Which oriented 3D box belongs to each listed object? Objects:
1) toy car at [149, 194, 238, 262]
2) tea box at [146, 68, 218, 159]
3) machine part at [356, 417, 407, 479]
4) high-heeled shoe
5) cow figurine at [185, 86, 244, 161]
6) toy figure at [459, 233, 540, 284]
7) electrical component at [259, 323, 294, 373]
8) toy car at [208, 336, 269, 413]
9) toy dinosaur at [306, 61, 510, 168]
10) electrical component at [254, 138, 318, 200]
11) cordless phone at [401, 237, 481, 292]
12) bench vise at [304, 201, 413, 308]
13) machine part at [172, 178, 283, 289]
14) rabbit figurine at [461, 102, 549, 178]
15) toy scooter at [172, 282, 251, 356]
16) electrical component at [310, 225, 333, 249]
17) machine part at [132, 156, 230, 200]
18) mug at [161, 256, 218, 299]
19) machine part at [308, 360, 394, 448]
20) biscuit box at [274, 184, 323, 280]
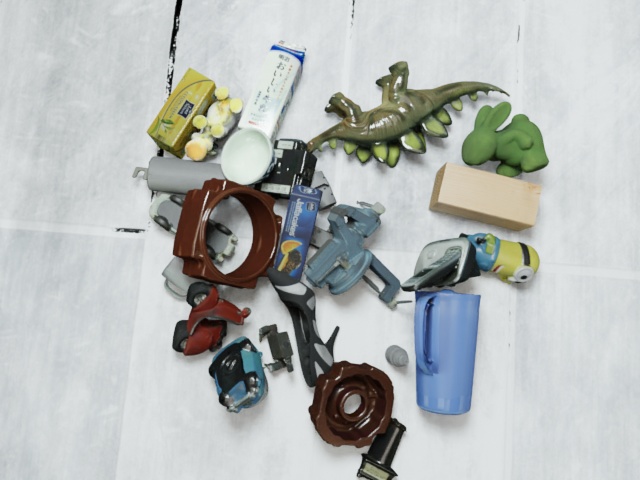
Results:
[{"bbox_3d":[-0.270,-0.027,1.148,0.202,0.056,0.073,32,77,2],"label":"toy car"},{"bbox_3d":[-0.291,-0.270,1.159,0.068,0.098,0.169,31,81,2],"label":"tea box"},{"bbox_3d":[0.133,0.433,1.104,0.084,0.039,0.139,21,84,10],"label":"machine part"},{"bbox_3d":[-0.051,0.178,1.084,0.248,0.086,0.145,44,61,-22],"label":"high-heeled shoe"},{"bbox_3d":[-0.230,-0.241,1.158,0.068,0.098,0.167,36,88,-3],"label":"cow figurine"},{"bbox_3d":[0.377,0.031,1.143,0.180,0.082,0.089,22,85,4],"label":"toy figure"},{"bbox_3d":[-0.092,0.225,1.113,0.045,0.078,0.102,-12,88,-27],"label":"electrical component"},{"bbox_3d":[-0.149,0.279,1.079,0.109,0.162,0.102,-39,127,4],"label":"toy car"},{"bbox_3d":[0.178,-0.275,1.173,0.472,0.105,0.198,-25,93,1],"label":"toy dinosaur"},{"bbox_3d":[-0.071,-0.150,1.146,0.115,0.058,0.134,11,84,25],"label":"electrical component"},{"bbox_3d":[0.216,0.068,1.081,0.184,0.147,0.088,-24,97,-30],"label":"cordless phone"},{"bbox_3d":[0.091,0.043,1.121,0.240,0.129,0.223,44,73,-16],"label":"bench vise"},{"bbox_3d":[-0.179,-0.010,1.076,0.201,0.087,0.201,20,77,-43],"label":"machine part"},{"bbox_3d":[0.376,-0.206,1.122,0.170,0.121,0.159,-7,98,-21],"label":"rabbit figurine"},{"bbox_3d":[-0.218,0.168,1.094,0.135,0.075,0.183,13,120,-22],"label":"toy scooter"},{"bbox_3d":[-0.002,-0.004,1.167,0.063,0.021,0.094,26,83,3],"label":"electrical component"},{"bbox_3d":[-0.277,-0.133,1.151,0.243,0.079,0.079,7,82,1],"label":"machine part"},{"bbox_3d":[-0.271,0.082,1.123,0.107,0.081,0.109,38,102,-4],"label":"mug"},{"bbox_3d":[0.064,0.327,1.081,0.179,0.056,0.179,-2,95,-20],"label":"machine part"},{"bbox_3d":[-0.047,-0.011,1.097,0.063,0.059,0.202,14,116,-2],"label":"biscuit box"}]
